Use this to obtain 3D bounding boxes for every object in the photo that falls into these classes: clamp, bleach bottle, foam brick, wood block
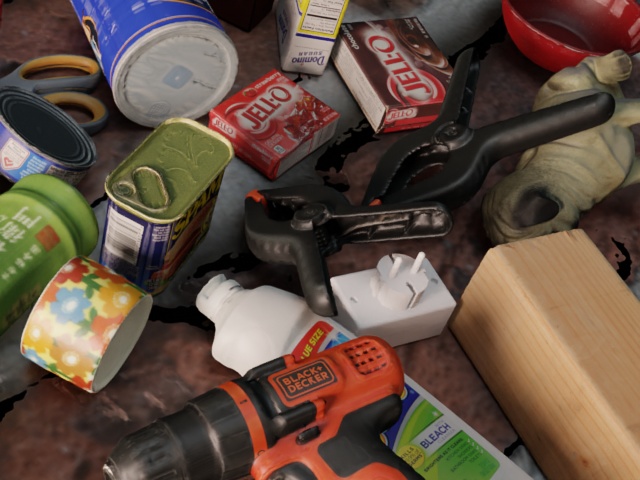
[{"bbox_3d":[-0.005,0.001,0.743,0.172,0.039,0.120,11,35,46],"label":"clamp"},{"bbox_3d":[0.011,0.112,0.679,0.251,0.068,0.102,39,48,21],"label":"bleach bottle"},{"bbox_3d":[-0.083,-0.238,0.980,0.078,0.051,0.053,28,46,7],"label":"foam brick"},{"bbox_3d":[0.120,-0.074,0.849,0.165,0.036,0.209,23,59,44],"label":"clamp"},{"bbox_3d":[0.187,0.101,0.730,0.090,0.090,0.206,-10,52,-29],"label":"wood block"}]

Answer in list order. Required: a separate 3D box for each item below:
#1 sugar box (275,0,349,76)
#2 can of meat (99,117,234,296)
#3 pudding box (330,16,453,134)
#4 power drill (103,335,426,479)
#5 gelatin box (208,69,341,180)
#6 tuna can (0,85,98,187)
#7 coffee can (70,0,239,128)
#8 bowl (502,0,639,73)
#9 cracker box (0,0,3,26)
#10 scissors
[{"bbox_3d":[0.004,-0.239,0.923,0.048,0.176,0.093,5,48,-13],"label":"sugar box"},{"bbox_3d":[-0.110,-0.022,0.744,0.057,0.084,0.102,28,45,7],"label":"can of meat"},{"bbox_3d":[0.069,-0.150,0.959,0.089,0.039,0.113,-10,53,-28],"label":"pudding box"},{"bbox_3d":[0.002,0.145,0.564,0.184,0.057,0.188,-20,56,-26],"label":"power drill"},{"bbox_3d":[-0.038,-0.096,0.877,0.073,0.030,0.089,36,47,16],"label":"gelatin box"},{"bbox_3d":[-0.205,-0.070,0.765,0.086,0.034,0.086,36,20,-15],"label":"tuna can"},{"bbox_3d":[-0.138,-0.175,0.865,0.102,0.103,0.140,-10,52,-27],"label":"coffee can"},{"bbox_3d":[0.246,-0.215,1.071,0.162,0.055,0.162,10,46,-11],"label":"bowl"},{"bbox_3d":[-0.361,-0.250,0.880,0.164,0.072,0.214,-6,51,-22],"label":"cracker box"},{"bbox_3d":[-0.251,-0.100,0.816,0.201,0.016,0.096,-22,59,-34],"label":"scissors"}]
